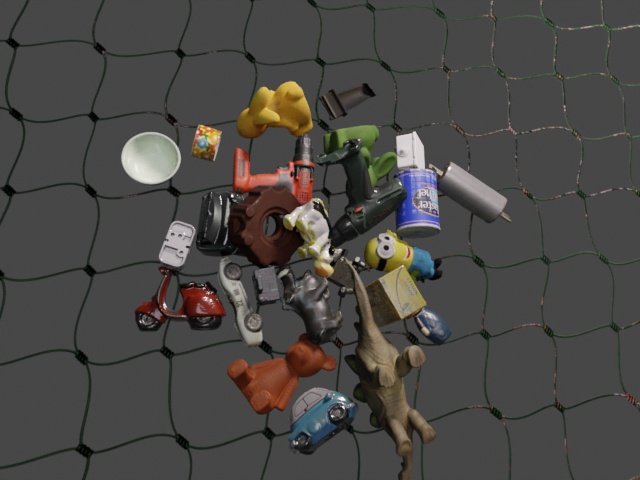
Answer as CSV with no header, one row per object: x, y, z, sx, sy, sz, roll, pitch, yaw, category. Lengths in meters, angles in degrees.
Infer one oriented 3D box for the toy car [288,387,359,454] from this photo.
-0.005,0.360,1.102,0.162,0.109,0.103,-34,62,-7,toy car

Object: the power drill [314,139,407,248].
0.066,-0.104,1.191,0.232,0.086,0.207,-28,108,2,power drill

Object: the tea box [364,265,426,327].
0.150,0.125,1.156,0.068,0.169,0.098,-27,84,-18,tea box

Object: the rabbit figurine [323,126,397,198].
0.093,-0.179,1.276,0.159,0.121,0.170,-12,96,-21,rabbit figurine

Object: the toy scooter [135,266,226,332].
-0.287,0.121,1.114,0.184,0.075,0.135,1,74,-8,toy scooter

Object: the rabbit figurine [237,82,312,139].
-0.112,-0.283,1.236,0.173,0.162,0.121,-23,93,0,rabbit figurine

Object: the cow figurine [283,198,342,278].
-0.003,-0.003,1.165,0.098,0.068,0.167,-44,122,-32,cow figurine

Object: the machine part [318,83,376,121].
0.070,-0.352,1.341,0.139,0.039,0.084,-24,76,-16,machine part

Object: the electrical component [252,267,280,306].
-0.114,0.095,1.134,0.048,0.119,0.075,-9,75,-14,electrical component

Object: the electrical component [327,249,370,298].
0.063,0.078,1.216,0.078,0.045,0.102,35,70,-3,electrical component

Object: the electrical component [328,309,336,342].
0.006,0.179,1.186,0.094,0.021,0.063,41,70,8,electrical component

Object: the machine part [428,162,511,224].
0.368,-0.116,1.320,0.243,0.079,0.079,33,71,-1,machine part

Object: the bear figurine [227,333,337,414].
-0.070,0.263,1.094,0.196,0.131,0.120,-34,61,-13,bear figurine

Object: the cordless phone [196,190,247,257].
-0.173,-0.029,1.187,0.184,0.089,0.146,11,72,-21,cordless phone

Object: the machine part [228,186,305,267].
-0.106,-0.029,1.153,0.179,0.056,0.179,-5,97,-39,machine part

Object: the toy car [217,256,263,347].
-0.172,0.129,1.134,0.056,0.073,0.201,-21,80,-17,toy car

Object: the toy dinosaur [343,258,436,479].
0.121,0.263,1.092,0.105,0.198,0.471,-8,87,-23,toy dinosaur

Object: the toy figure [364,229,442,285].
0.189,0.049,1.233,0.180,0.089,0.082,21,28,-15,toy figure

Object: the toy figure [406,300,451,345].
0.230,0.171,1.221,0.154,0.064,0.058,46,109,8,toy figure

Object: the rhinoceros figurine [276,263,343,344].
-0.026,0.132,1.155,0.112,0.073,0.190,-28,70,-8,rhinoceros figurine
